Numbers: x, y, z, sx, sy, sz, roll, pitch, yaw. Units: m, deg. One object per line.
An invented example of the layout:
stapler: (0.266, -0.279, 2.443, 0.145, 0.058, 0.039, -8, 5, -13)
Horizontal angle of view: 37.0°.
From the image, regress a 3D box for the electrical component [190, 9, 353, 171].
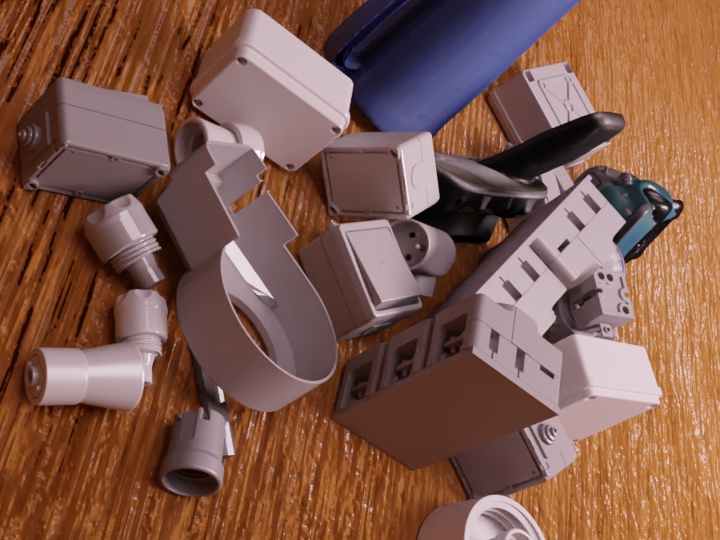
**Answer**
electrical component: (-0.070, -0.141, 0.861, 0.113, 0.078, 0.057, 34, 43, -26)

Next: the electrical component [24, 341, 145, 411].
electrical component: (-0.171, 0.065, 0.659, 0.065, 0.044, 0.044, 5, 63, -38)

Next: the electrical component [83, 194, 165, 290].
electrical component: (-0.155, -0.016, 0.723, 0.043, 0.043, 0.062, -34, 93, -50)

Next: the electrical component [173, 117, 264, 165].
electrical component: (-0.107, -0.091, 0.817, 0.055, 0.045, 0.045, 2, 65, -45)

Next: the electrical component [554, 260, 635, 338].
electrical component: (0.203, 0.031, 0.939, 0.048, 0.055, 0.066, 9, 60, -30)

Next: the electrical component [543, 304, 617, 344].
electrical component: (0.194, 0.060, 1.012, 0.076, 0.083, 0.047, 5, 55, 0)

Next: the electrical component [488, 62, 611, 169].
electrical component: (0.207, -0.164, 1.171, 0.109, 0.056, 0.108, -22, 82, -49)

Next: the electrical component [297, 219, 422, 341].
electrical component: (0.000, 0.000, 0.856, 0.062, 0.061, 0.096, -9, 73, -48)

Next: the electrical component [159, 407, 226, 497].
electrical component: (-0.106, 0.117, 0.693, 0.040, 0.040, 0.046, 31, 42, -29)

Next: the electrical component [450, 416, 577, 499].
electrical component: (0.127, 0.141, 0.869, 0.061, 0.096, 0.061, -19, 80, -50)

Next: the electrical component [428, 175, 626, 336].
electrical component: (0.134, 0.013, 0.904, 0.060, 0.105, 0.186, 48, 58, -2)

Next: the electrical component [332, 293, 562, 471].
electrical component: (0.065, 0.083, 0.800, 0.089, 0.150, 0.061, 36, 46, -25)

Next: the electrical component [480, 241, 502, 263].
electrical component: (0.147, -0.004, 1.018, 0.055, 0.047, 0.055, 24, 51, -33)

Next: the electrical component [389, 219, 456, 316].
electrical component: (0.047, 0.000, 0.910, 0.077, 0.043, 0.079, 12, 88, -68)

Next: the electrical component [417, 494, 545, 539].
electrical component: (0.102, 0.224, 0.819, 0.108, 0.060, 0.108, 25, 50, -33)

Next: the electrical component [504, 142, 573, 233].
electrical component: (0.174, -0.091, 1.088, 0.062, 0.061, 0.096, -6, 71, -47)

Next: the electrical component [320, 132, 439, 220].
electrical component: (0.013, -0.081, 0.900, 0.061, 0.096, 0.061, -32, 119, -50)

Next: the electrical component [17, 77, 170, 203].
electrical component: (-0.185, -0.088, 0.723, 0.096, 0.062, 0.061, 11, 59, -41)

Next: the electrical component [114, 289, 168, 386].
electrical component: (-0.143, 0.045, 0.704, 0.035, 0.035, 0.061, 14, 59, -40)

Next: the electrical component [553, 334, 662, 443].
electrical component: (0.187, 0.106, 0.942, 0.109, 0.109, 0.056, 12, 56, -41)
